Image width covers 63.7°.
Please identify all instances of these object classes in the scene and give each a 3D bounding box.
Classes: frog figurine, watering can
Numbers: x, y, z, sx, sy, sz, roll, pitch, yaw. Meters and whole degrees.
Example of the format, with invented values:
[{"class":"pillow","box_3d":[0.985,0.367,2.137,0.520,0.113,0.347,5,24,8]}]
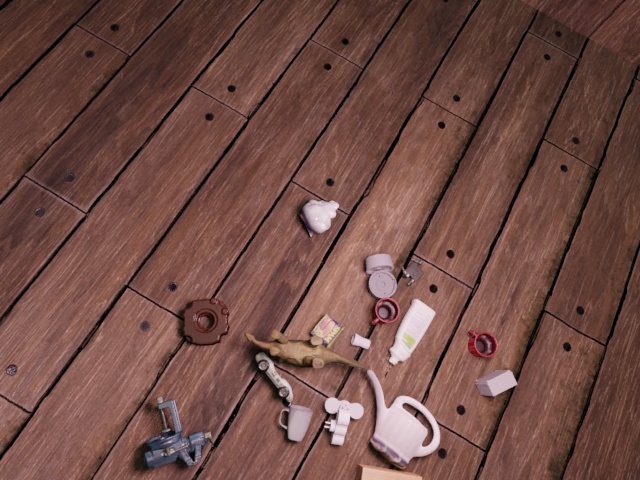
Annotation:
[{"class":"frog figurine","box_3d":[0.006,-0.101,2.012,0.160,0.120,0.140,-28,58,-5]},{"class":"watering can","box_3d":[0.253,0.638,1.798,0.348,0.102,0.227,38,71,4]}]
